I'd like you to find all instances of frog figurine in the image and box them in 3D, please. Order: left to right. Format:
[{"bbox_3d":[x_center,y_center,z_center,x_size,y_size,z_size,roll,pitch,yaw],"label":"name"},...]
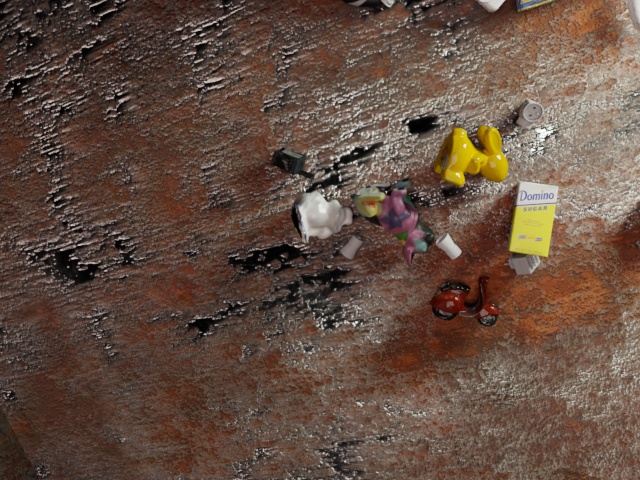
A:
[{"bbox_3d":[0.004,-0.072,1.431,0.160,0.137,0.122,-19,4,-17],"label":"frog figurine"}]

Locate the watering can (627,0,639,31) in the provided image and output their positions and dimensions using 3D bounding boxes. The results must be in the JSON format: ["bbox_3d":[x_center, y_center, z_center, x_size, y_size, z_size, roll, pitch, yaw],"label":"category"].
[{"bbox_3d":[0.637,-0.630,1.078,0.346,0.221,0.106,40,21,-11],"label":"watering can"}]
